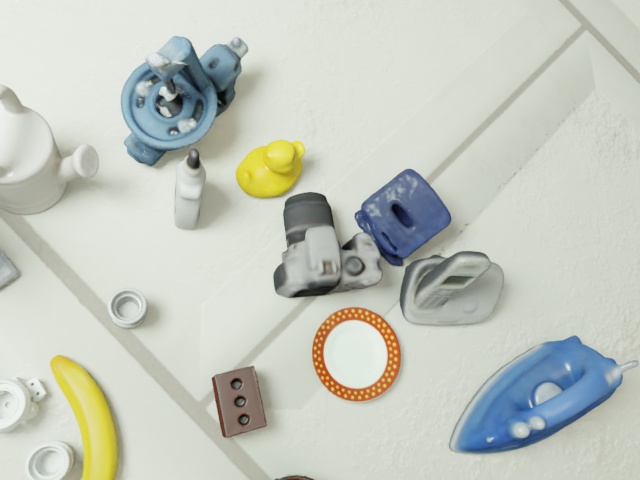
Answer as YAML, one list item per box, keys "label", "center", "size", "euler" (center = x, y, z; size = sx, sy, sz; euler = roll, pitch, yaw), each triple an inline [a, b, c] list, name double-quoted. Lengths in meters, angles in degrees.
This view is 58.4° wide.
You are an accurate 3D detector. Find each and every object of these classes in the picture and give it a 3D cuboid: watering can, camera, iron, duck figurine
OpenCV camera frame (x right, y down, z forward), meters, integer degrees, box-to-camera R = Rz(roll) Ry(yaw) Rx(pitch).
- label: "watering can"
  center: [-0.350, -0.107, 0.663]
  size: [0.173, 0.193, 0.101]
  euler: [-8, 76, -18]
- label: "camera"
  center: [0.007, 0.003, 0.784]
  size: [0.143, 0.100, 0.137]
  euler: [-4, 75, -17]
- label: "iron"
  center: [0.308, 0.225, 0.783]
  size: [0.259, 0.141, 0.118]
  euler: [-25, 82, -21]
- label: "duck figurine"
  center: [-0.066, -0.108, 0.803]
  size: [0.105, 0.086, 0.077]
  euler: [-27, 83, -21]

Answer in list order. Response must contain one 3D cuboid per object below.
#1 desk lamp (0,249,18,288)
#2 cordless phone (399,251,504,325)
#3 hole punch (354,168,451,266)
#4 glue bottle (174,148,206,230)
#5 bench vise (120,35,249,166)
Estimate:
- label: "desk lamp"
  center: [-0.441, -0.036, 0.605]
  size: [0.118, 0.213, 0.203]
  euler: [-41, 88, -22]
- label: "cordless phone"
  center: [0.200, 0.058, 0.778]
  size: [0.148, 0.185, 0.094]
  euler: [0, 74, -16]
- label: "hole punch"
  center: [0.120, -0.032, 0.832]
  size: [0.101, 0.091, 0.108]
  euler: [-38, 87, -22]
- label: "glue bottle"
  center: [-0.162, -0.072, 0.718]
  size: [0.037, 0.173, 0.078]
  euler: [3, 73, -15]
- label: "bench vise"
  center: [-0.175, -0.212, 0.730]
  size: [0.121, 0.219, 0.207]
  euler: [25, 69, -7]
